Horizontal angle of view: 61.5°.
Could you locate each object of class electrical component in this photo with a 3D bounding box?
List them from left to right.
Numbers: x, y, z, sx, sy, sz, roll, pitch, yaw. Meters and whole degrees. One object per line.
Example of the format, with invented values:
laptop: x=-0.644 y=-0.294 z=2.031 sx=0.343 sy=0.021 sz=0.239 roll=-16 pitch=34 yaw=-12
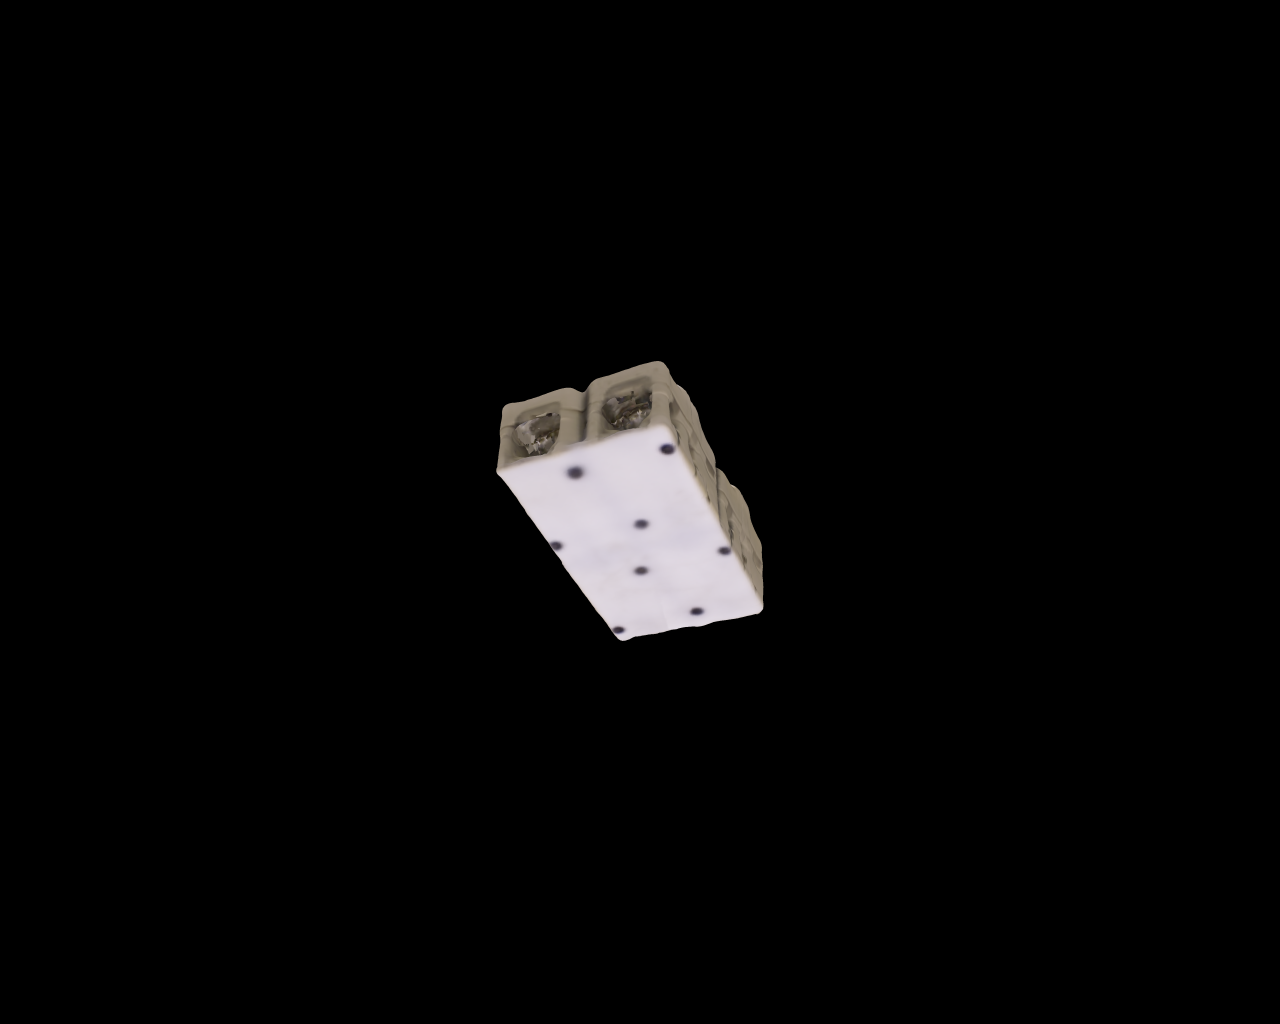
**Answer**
electrical component: x=0.001 y=-0.003 z=0.650 sx=0.105 sy=0.060 sz=0.186 roll=-14 pitch=-42 yaw=17
